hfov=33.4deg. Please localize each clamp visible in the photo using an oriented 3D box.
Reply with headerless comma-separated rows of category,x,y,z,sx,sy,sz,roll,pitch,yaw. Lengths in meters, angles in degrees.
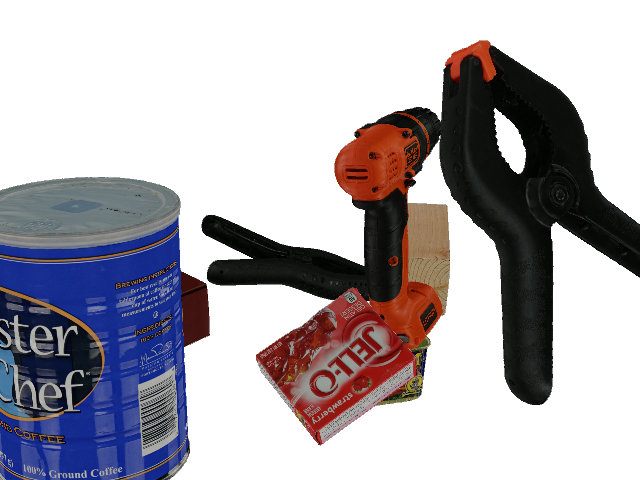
clamp,0.101,-0.010,0.515,0.120,0.171,0.039,-42,9,-28
clamp,-0.031,0.031,1.139,0.210,0.036,0.164,16,18,-6

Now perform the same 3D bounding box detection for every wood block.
wood block,0.145,0.023,1.599,0.091,0.090,0.206,4,25,4

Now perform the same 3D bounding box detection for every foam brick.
foam brick,-0.142,0.065,0.926,0.078,0.051,0.053,-22,31,-35

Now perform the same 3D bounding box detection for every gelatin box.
gelatin box,0.012,0.086,0.740,0.089,0.073,0.030,-34,-30,-13

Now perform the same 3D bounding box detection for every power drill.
power drill,0.067,-0.014,0.915,0.057,0.188,0.184,1,18,25

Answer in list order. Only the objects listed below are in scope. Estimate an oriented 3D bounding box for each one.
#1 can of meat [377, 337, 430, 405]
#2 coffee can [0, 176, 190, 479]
can of meat,0.089,0.166,1.403,0.102,0.084,0.057,-4,25,-19
coffee can,-0.120,0.048,0.547,0.103,0.140,0.103,0,18,0
